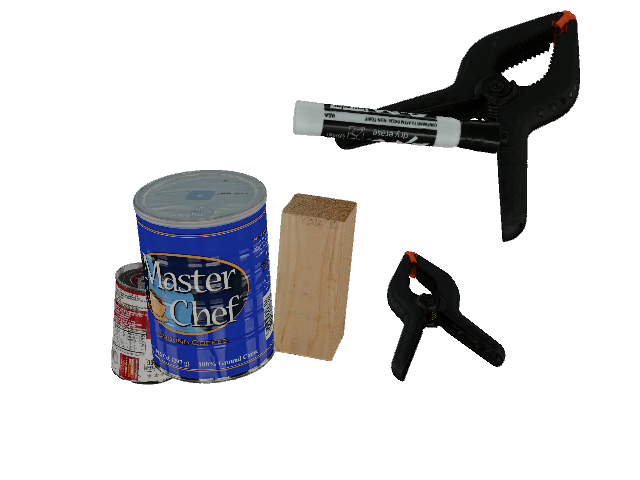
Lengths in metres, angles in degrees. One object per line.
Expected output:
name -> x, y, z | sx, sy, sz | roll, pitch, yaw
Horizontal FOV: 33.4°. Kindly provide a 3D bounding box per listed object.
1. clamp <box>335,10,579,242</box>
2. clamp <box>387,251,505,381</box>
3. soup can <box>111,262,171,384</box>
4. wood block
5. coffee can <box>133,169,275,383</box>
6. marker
clamp -> 0.138, -0.097, 0.807 | 0.165, 0.209, 0.036 | 40, -22, 28
clamp -> 0.128, 0.080, 1.148 | 0.120, 0.171, 0.039 | 3, -44, -8
soup can -> -0.169, 0.081, 1.043 | 0.068, 0.102, 0.068 | 6, 20, -3
wood block -> -0.009, 0.050, 1.483 | 0.090, 0.206, 0.090 | 9, 22, 9
coffee can -> -0.090, 0.027, 0.848 | 0.103, 0.140, 0.103 | -2, 25, 1
marker -> 0.045, -0.063, 0.598 | 0.121, 0.020, 0.020 | 5, -1, -6
